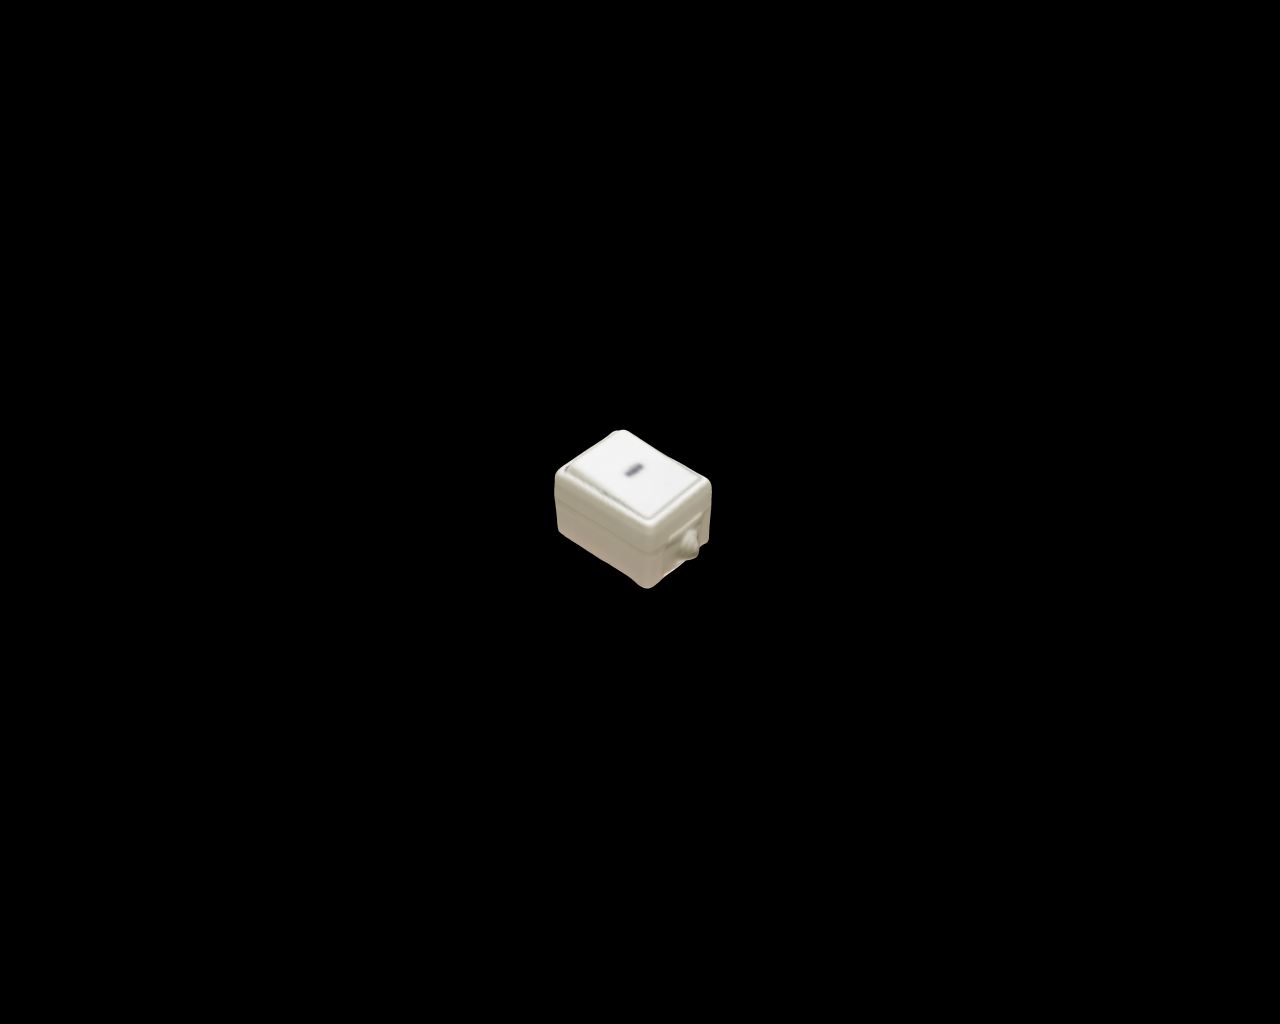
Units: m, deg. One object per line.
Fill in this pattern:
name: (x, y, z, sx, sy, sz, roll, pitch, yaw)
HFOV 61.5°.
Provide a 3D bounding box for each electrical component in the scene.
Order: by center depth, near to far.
electrical component: (0.001, -0.003, 0.650, 0.096, 0.061, 0.062, 31, 51, 30)
